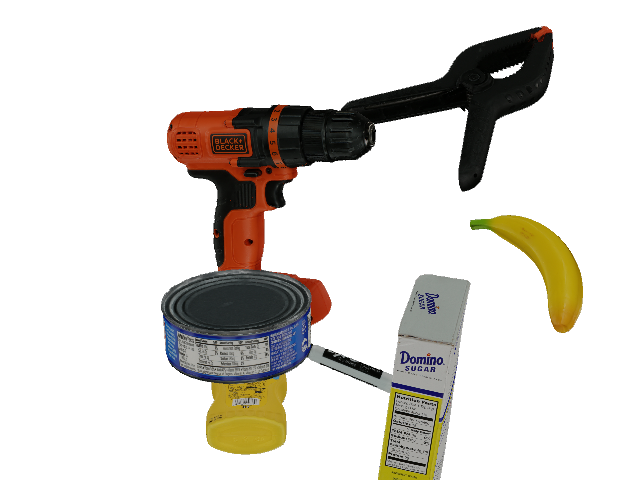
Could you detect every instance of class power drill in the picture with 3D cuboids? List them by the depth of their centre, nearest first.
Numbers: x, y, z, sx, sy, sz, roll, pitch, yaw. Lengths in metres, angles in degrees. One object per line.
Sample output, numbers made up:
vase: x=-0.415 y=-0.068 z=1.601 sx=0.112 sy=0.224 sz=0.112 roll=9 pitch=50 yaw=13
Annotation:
power drill: x=-0.036 y=-0.023 z=0.912 sx=0.185 sy=0.188 sz=0.057 roll=2 pitch=18 yaw=23

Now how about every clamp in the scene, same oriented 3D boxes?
clamp: x=0.144 y=-0.126 z=0.961 sx=0.209 sy=0.036 sz=0.165 roll=-32 pitch=46 yaw=-17

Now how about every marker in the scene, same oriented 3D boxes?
marker: x=0.020 y=0.127 z=1.104 sx=0.121 sy=0.020 sz=0.020 roll=22 pitch=2 yaw=6

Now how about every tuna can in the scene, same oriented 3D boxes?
tuna can: x=-0.047 y=0.048 z=0.611 sx=0.086 sy=0.034 sz=0.086 roll=-1 pitch=21 yaw=0

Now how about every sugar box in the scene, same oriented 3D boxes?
sugar box: x=0.073 y=0.122 z=0.786 sx=0.048 sy=0.176 sz=0.093 roll=8 pitch=27 yaw=11

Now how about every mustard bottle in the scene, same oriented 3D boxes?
mustard bottle: x=-0.091 y=0.191 z=1.348 sx=0.096 sy=0.058 sz=0.191 roll=-2 pitch=26 yaw=0

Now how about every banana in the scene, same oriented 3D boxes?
banana: x=0.230 y=0.025 z=1.116 sx=0.069 sy=0.037 sz=0.198 roll=-30 pitch=38 yaw=-2
